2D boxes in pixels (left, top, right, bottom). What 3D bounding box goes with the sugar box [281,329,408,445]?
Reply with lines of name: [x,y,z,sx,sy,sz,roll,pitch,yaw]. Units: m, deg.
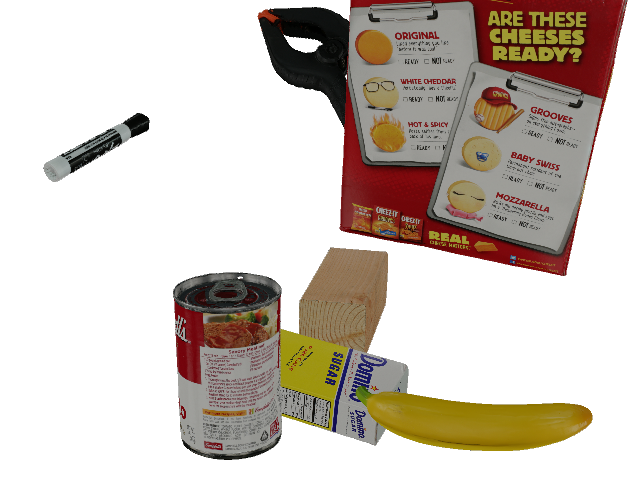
sugar box: [-0.011,0.135,1.041,0.176,0.048,0.093,11,28,19]

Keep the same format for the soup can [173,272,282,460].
soup can: [-0.058,0.079,0.679,0.068,0.102,0.068,0,17,0]

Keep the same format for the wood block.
wood block: [0.036,0.088,1.506,0.091,0.090,0.206,5,20,10]

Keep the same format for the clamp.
clamp: [0.024,-0.161,0.930,0.120,0.172,0.039,-40,-22,-20]

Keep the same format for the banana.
banana: [0.123,0.143,0.869,0.198,0.037,0.069,7,28,7]

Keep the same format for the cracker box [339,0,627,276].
cracker box: [0.102,-0.091,0.704,0.164,0.214,0.072,12,39,13]

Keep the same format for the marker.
marker: [-0.199,-0.086,0.967,0.020,0.020,0.120,0,27,41]
